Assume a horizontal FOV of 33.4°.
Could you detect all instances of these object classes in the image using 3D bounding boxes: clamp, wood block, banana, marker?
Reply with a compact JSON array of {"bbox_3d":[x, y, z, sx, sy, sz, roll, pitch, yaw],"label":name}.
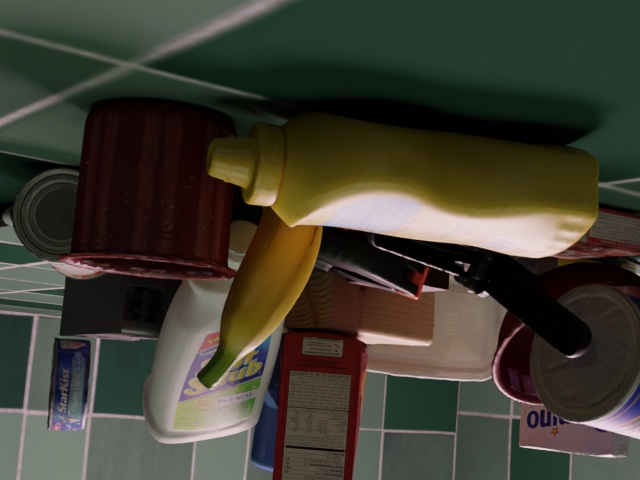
[{"bbox_3d":[0.110,0.016,0.785,0.164,0.036,0.210,30,-170,-1],"label":"clamp"},{"bbox_3d":[0.022,0.042,0.950,0.090,0.091,0.205,-1,170,29],"label":"wood block"},{"bbox_3d":[-0.028,0.003,0.629,0.070,0.197,0.037,-32,111,28],"label":"banana"},{"bbox_3d":[-0.243,-0.022,0.898,0.121,0.020,0.020,-3,169,41],"label":"marker"},{"bbox_3d":[-0.005,0.001,0.782,0.171,0.039,0.120,16,177,10],"label":"clamp"}]

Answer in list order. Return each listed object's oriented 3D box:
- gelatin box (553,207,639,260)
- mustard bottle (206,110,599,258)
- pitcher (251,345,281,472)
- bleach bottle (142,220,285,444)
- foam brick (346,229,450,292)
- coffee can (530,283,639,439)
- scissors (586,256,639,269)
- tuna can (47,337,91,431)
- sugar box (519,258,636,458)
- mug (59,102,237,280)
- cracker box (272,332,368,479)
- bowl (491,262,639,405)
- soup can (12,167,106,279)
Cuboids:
[{"bbox_3d":[0.168,-0.006,0.743,0.089,0.030,0.073,9,172,-27],"label":"gelatin box"},{"bbox_3d":[0.037,-0.030,0.547,0.191,0.058,0.096,6,171,-16],"label":"mustard bottle"},{"bbox_3d":[-0.018,0.167,1.319,0.149,0.243,0.145,12,173,-7],"label":"pitcher"},{"bbox_3d":[-0.080,0.070,0.806,0.102,0.068,0.251,-6,147,-15],"label":"bleach bottle"},{"bbox_3d":[0.064,0.012,0.859,0.053,0.051,0.078,-3,170,36],"label":"foam brick"},{"bbox_3d":[0.244,0.099,0.805,0.140,0.103,0.103,19,165,-33],"label":"coffee can"},{"bbox_3d":[0.251,0.011,0.874,0.201,0.016,0.096,10,171,-35],"label":"scissors"},{"bbox_3d":[-0.234,0.134,0.993,0.033,0.086,0.086,5,172,-15],"label":"tuna can"},{"bbox_3d":[0.234,0.105,0.975,0.094,0.176,0.048,-1,171,36],"label":"sugar box"},{"bbox_3d":[-0.084,-0.023,0.577,0.093,0.081,0.117,2,172,14],"label":"mug"},{"bbox_3d":[-0.002,0.188,0.896,0.072,0.214,0.164,4,172,1],"label":"cracker box"},{"bbox_3d":[0.211,0.069,0.882,0.162,0.055,0.162,-9,138,-8],"label":"bowl"},{"bbox_3d":[-0.178,-0.010,0.768,0.068,0.068,0.102,5,172,-2],"label":"soup can"}]
